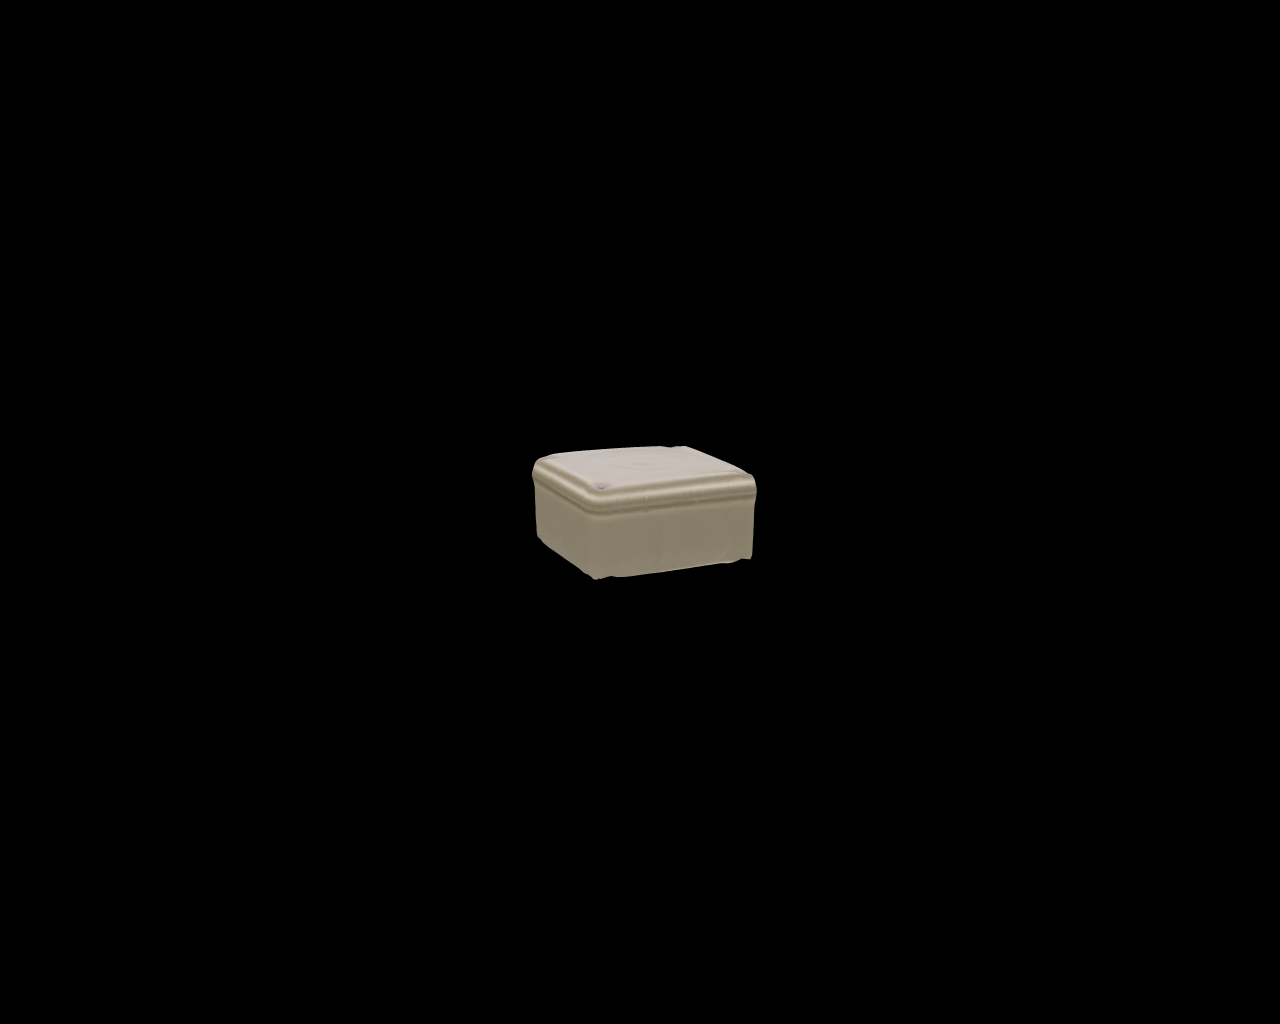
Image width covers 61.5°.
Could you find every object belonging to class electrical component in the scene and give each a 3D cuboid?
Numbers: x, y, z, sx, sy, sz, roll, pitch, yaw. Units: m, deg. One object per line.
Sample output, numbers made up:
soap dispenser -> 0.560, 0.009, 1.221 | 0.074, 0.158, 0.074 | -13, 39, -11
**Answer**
electrical component -> 0.001, -0.003, 0.650 | 0.109, 0.056, 0.109 | -6, 15, -23
